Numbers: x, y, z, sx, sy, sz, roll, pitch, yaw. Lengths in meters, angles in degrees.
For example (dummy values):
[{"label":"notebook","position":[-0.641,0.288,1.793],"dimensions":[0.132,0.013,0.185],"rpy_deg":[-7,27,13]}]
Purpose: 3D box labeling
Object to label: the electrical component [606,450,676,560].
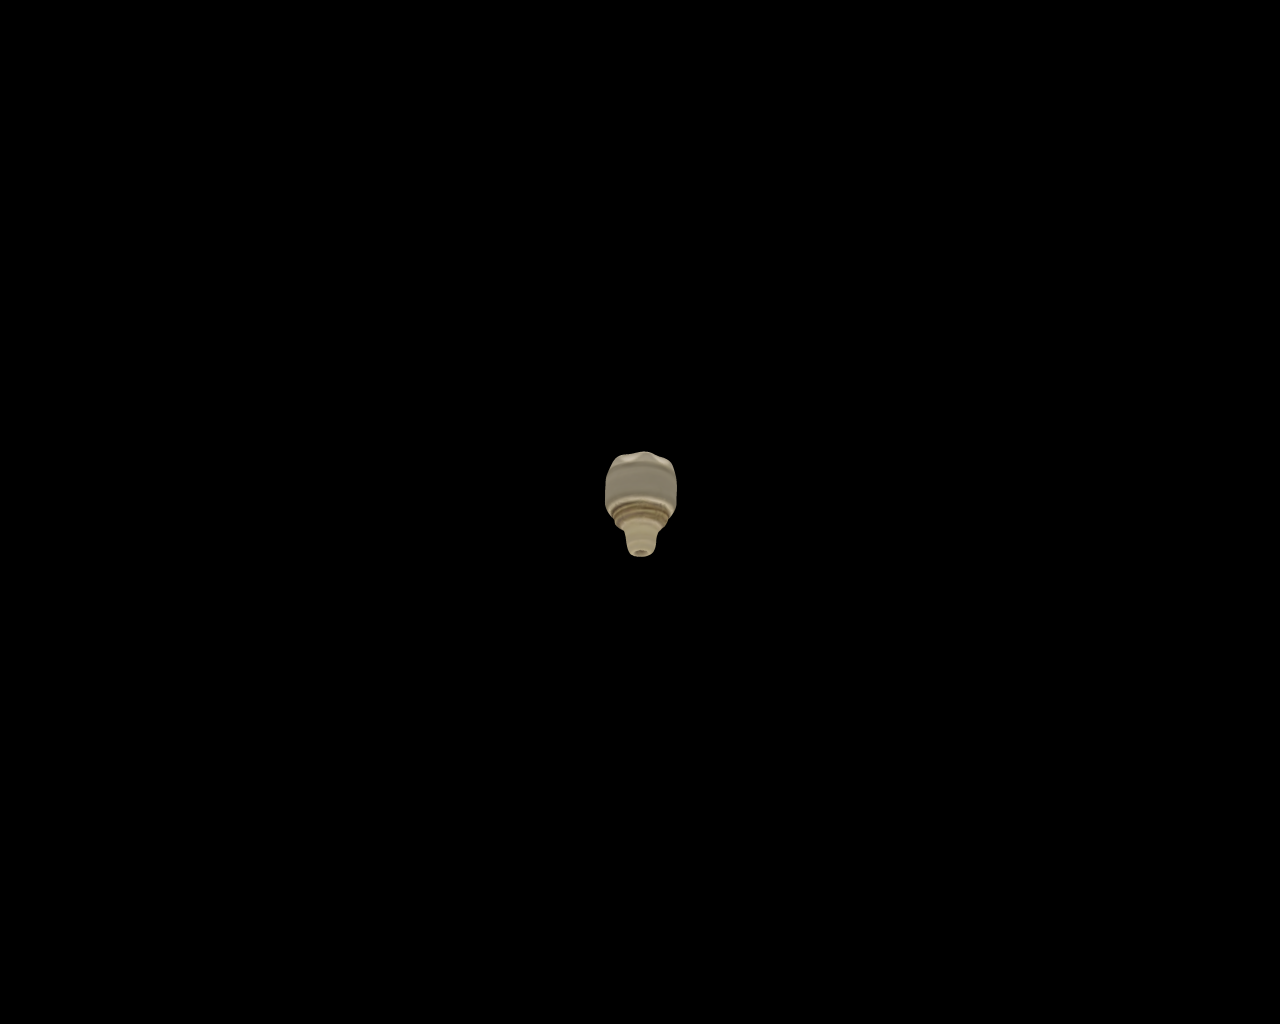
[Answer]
[{"label":"electrical component","position":[0.001,-0.003,0.650],"dimensions":[0.043,0.062,0.043],"rpy_deg":[0,-24,0]}]
